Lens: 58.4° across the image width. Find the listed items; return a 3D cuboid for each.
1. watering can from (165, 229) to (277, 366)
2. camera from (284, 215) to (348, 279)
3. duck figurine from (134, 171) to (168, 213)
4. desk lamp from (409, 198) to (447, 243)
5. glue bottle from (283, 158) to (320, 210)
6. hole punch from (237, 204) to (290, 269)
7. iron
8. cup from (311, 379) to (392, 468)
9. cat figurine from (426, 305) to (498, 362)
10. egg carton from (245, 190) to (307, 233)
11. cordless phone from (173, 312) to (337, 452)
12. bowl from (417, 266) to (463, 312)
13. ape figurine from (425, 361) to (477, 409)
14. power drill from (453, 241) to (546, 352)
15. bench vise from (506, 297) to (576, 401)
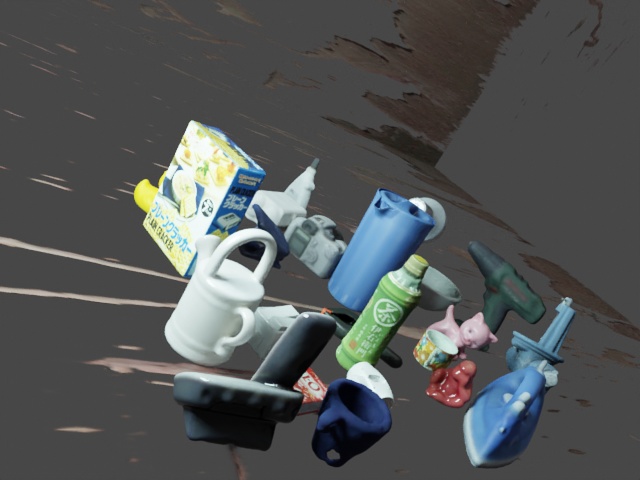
[{"bbox_3d":[-0.131,0.061,0.778,0.172,0.194,0.101,38,20,21],"label":"watering can"},{"bbox_3d":[0.012,0.005,1.285,0.142,0.100,0.137,40,21,25],"label":"camera"},{"bbox_3d":[-0.294,-0.091,1.087,0.104,0.086,0.078,32,19,4],"label":"duck figurine"},{"bbox_3d":[0.226,-0.015,1.485,0.117,0.213,0.204,38,20,21],"label":"desk lamp"},{"bbox_3d":[-0.045,-0.127,1.421,0.037,0.173,0.078,11,27,-45],"label":"glue bottle"},{"bbox_3d":[-0.106,-0.010,1.158,0.101,0.091,0.108,21,21,-26],"label":"hole punch"},{"bbox_3d":[0.335,0.290,0.986,0.118,0.141,0.259,37,20,19],"label":"iron"},{"bbox_3d":[0.023,0.239,0.715,0.091,0.095,0.118,42,22,30],"label":"cup"},{"bbox_3d":[0.309,0.195,1.227,0.067,0.117,0.127,10,28,-47],"label":"cat figurine"},{"bbox_3d":[-0.101,-0.063,1.336,0.107,0.069,0.151,40,21,25],"label":"egg carton"},{"bbox_3d":[-0.073,0.145,0.666,0.148,0.185,0.094,18,23,-34],"label":"cordless phone"},{"bbox_3d":[0.260,0.123,1.401,0.168,0.074,0.167,27,19,-10],"label":"bowl"},{"bbox_3d":[0.243,0.252,1.021,0.076,0.092,0.077,14,25,-41],"label":"ape figurine"},{"bbox_3d":[0.396,0.144,1.345,0.229,0.208,0.076,37,19,17],"label":"power drill"},{"bbox_3d":[0.500,0.240,1.241,0.122,0.219,0.207,24,20,-18],"label":"bench vise"}]
